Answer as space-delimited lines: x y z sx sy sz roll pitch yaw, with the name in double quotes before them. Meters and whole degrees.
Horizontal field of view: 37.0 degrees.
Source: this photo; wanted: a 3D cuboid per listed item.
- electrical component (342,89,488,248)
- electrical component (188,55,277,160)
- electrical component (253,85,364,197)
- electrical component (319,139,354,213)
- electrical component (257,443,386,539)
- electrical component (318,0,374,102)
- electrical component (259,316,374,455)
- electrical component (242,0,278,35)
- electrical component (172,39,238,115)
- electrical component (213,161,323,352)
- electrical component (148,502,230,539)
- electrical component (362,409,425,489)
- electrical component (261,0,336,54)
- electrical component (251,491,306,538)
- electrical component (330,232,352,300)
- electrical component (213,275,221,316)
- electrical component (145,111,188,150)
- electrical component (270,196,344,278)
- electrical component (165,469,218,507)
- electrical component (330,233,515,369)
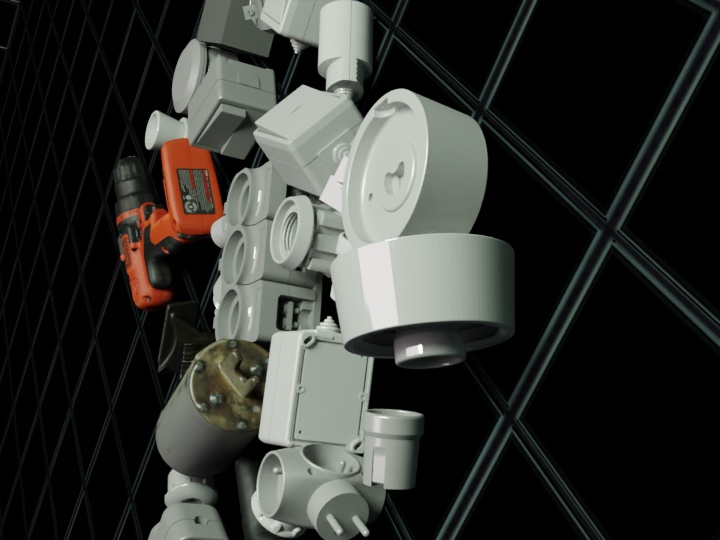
"electrical component" 0.040 -0.057 0.693 0.108 0.060 0.108 -32 52 55
"electrical component" -0.127 -0.150 1.046 0.096 0.062 0.061 -46 42 47
"electrical component" -0.032 -0.100 0.821 0.062 0.061 0.096 -40 26 -12
"electrical component" 0.007 -0.065 0.767 0.048 0.066 0.055 33 104 25
"electrical component" -0.019 0.152 0.708 0.079 0.077 0.044 41 117 59
"electrical component" -0.011 -0.167 0.852 0.043 0.043 0.081 -28 56 56
"electrical component" -0.032 0.081 0.777 0.061 0.062 0.096 -8 73 62
"electrical component" -0.076 -0.242 0.992 0.055 0.066 0.048 -144 41 -73
"electrical component" -0.167 -0.203 1.155 0.080 0.051 0.080 -32 52 55
"electrical component" -0.077 -0.005 0.896 0.089 0.062 0.150 -23 60 58
"electrical component" -0.157 0.258 0.957 0.059 0.054 0.095 50 124 57
"electrical component" 0.020 0.114 0.691 0.040 0.040 0.046 2 87 63
"electrical component" -0.048 -0.235 0.928 0.061 0.061 0.096 49 123 57
"electrical component" -0.048 0.164 0.798 0.062 0.048 0.048 -56 34 25
"electrical component" 0.000 0.000 0.772 0.040 0.040 0.046 -138 57 -59
"electrical component" -0.113 0.023 0.974 0.062 0.043 0.043 -53 37 42
"electrical component" -0.208 -0.151 1.209 0.045 0.055 0.045 -32 53 55
"electrical component" -0.033 -0.025 0.824 0.078 0.057 0.058 31 108 61
"electrical component" -0.156 0.192 0.993 0.048 0.048 0.062 -58 27 35
"electrical component" 0.038 0.024 0.621 0.108 0.108 0.060 -29 61 56
